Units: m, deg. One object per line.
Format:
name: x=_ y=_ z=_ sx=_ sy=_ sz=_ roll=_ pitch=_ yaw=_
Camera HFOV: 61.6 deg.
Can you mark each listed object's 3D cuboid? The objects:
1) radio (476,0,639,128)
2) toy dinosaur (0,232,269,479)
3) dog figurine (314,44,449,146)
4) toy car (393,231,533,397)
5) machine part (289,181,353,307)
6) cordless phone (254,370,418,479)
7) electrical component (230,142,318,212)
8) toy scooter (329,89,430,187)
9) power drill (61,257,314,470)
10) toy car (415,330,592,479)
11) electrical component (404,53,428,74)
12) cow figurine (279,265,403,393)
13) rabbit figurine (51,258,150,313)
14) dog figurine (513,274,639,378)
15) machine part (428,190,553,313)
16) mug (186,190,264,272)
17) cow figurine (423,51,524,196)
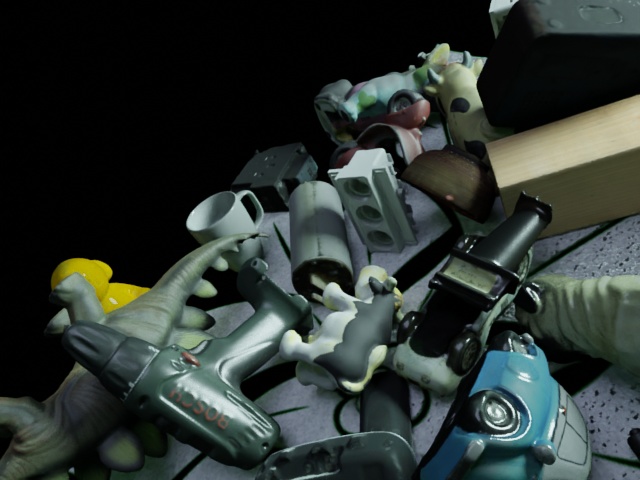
radio: x=0.306 y=-0.193 z=0.597 sx=0.230 sy=0.131 sz=0.073 roll=-2 pitch=57 yaw=-6
toy dinosaur: x=-0.223 y=0.133 z=0.607 sx=0.471 sy=0.198 sz=0.105 roll=-61 pitch=5 yaw=-30
dog figurine: x=0.119 y=-0.233 z=0.874 sx=0.219 sy=0.108 sz=0.192 roll=-33 pitch=33 yaw=-10
toy car: x=0.146 y=0.064 z=0.543 sx=0.074 sy=0.056 sz=0.202 roll=18 pitch=54 yaw=38
machine part: x=-0.001 y=-0.002 z=0.707 sx=0.079 sy=0.079 sz=0.243 roll=-22 pitch=37 yaw=11
cordless phone: x=0.018 y=0.192 z=0.481 sx=0.147 sy=0.088 sz=0.184 roll=-18 pitch=27 yaw=17
electrical component: x=-0.071 y=-0.103 z=0.889 sx=0.134 sy=0.058 sz=0.115 roll=-3 pitch=46 yaw=33
toy scooter: x=0.096 y=-0.107 z=0.746 sx=0.184 sy=0.075 sz=0.135 roll=-44 pitch=57 yaw=28
power drill: x=-0.114 y=0.107 z=0.568 sx=0.207 sy=0.232 sz=0.086 roll=-47 pitch=-5 yaw=-47
toy car: x=0.147 y=0.151 z=0.407 sx=0.103 sy=0.109 sz=0.161 roll=34 pitch=38 yaw=15
electrical component: x=0.175 y=-0.290 z=0.947 sx=0.078 sy=0.045 sz=0.102 roll=0 pitch=46 yaw=33
cow figurine: x=0.045 y=0.086 z=0.566 sx=0.098 sy=0.068 sz=0.167 roll=5 pitch=39 yaw=42
rabbit figurine: x=-0.292 y=0.081 z=0.731 sx=0.122 sy=0.173 sz=0.163 roll=-45 pitch=43 yaw=-13
dog figurine: x=0.278 y=0.060 z=0.436 sx=0.172 sy=0.121 sz=0.191 roll=-3 pitch=12 yaw=-18
machine part: x=0.173 y=0.010 z=0.519 sx=0.139 sy=0.039 sz=0.084 roll=-45 pitch=37 yaw=-21
mug: x=-0.123 y=-0.012 z=0.777 sx=0.081 sy=0.107 sz=0.109 roll=8 pitch=48 yaw=40
cow figurine: x=0.202 y=-0.162 z=0.710 sx=0.085 sy=0.127 sz=0.195 roll=-23 pitch=39 yaw=6
